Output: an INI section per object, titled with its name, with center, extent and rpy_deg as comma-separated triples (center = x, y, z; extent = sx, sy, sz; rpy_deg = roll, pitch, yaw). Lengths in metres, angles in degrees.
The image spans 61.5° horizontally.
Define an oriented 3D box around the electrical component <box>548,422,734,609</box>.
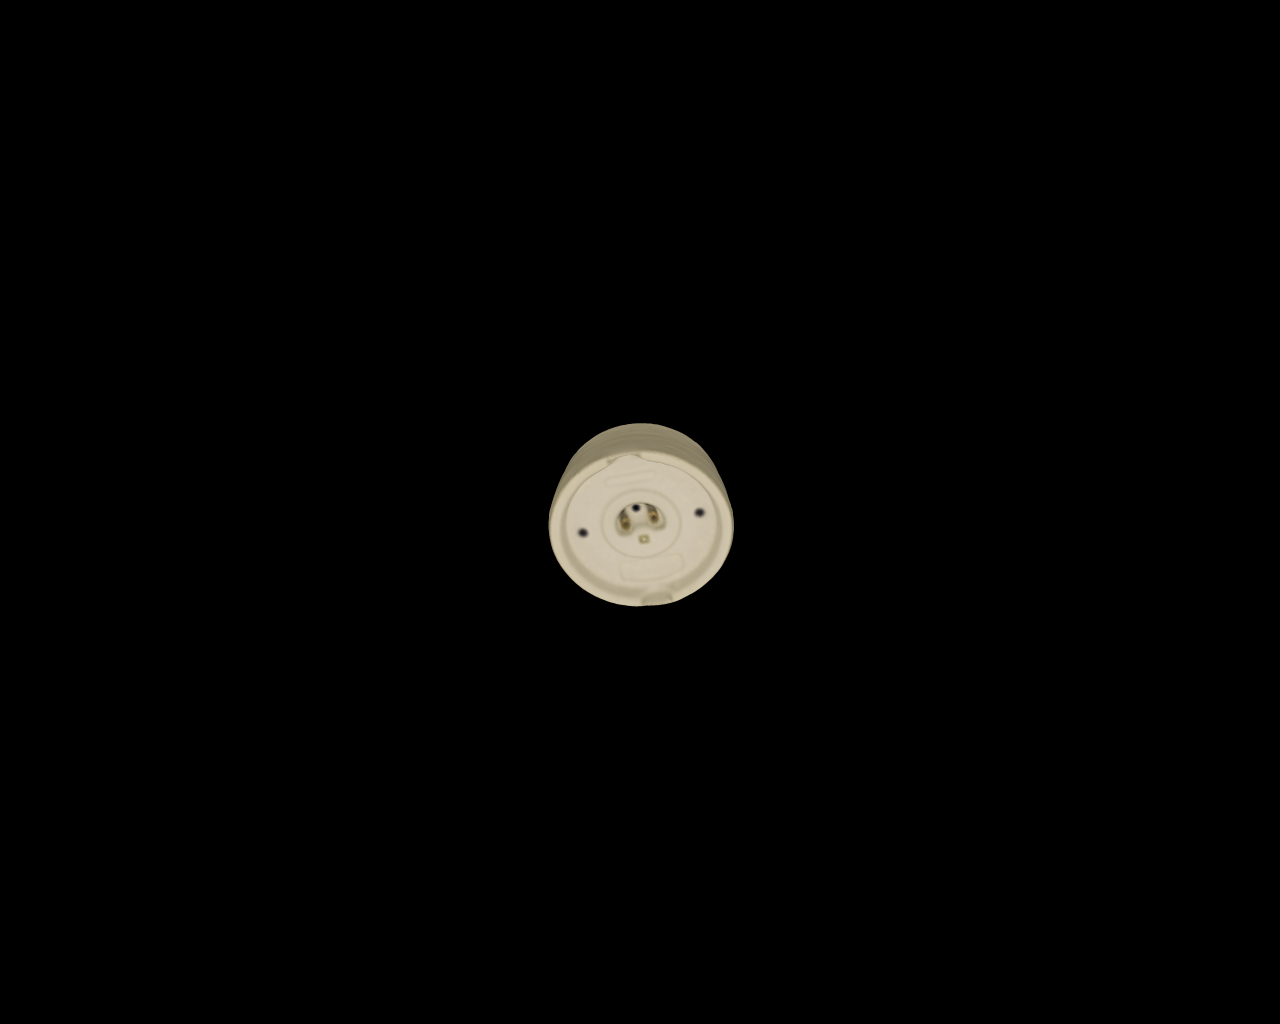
[electrical component]
center = 0.001, -0.003, 0.650
extent = 0.108, 0.108, 0.060
rpy_deg = 0, 30, 0
